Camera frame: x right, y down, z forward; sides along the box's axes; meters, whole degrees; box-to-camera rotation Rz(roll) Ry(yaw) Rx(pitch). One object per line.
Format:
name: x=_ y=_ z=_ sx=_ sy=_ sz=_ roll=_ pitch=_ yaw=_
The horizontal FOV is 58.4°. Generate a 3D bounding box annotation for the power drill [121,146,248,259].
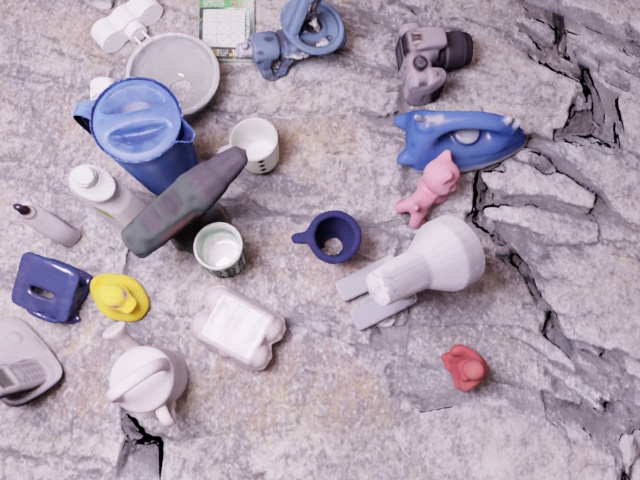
power drill: x=-0.206 y=-0.050 z=0.936 sx=0.230 sy=0.208 sz=0.075 roll=-39 pitch=82 yaw=-10

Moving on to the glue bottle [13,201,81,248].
glue bottle: x=-0.457 y=-0.034 z=0.937 sx=0.078 sy=0.173 sz=0.037 roll=34 pitch=79 yaw=5

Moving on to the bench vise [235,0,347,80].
bench vise: x=-0.041 y=-0.368 z=1.006 sx=0.207 sy=0.219 sz=0.121 roll=-39 pitch=82 yaw=-10

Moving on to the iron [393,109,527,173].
iron: x=0.268 y=-0.196 z=1.027 sx=0.258 sy=0.141 sz=0.118 roll=-3 pitch=78 yaw=-4

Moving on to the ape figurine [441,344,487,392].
ape figurine: x=0.250 y=0.217 z=0.966 sx=0.076 sy=0.092 sz=0.078 roll=12 pitch=78 yaw=0

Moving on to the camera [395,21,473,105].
camera: x=0.220 y=-0.343 z=1.076 sx=0.137 sy=0.101 sz=0.143 roll=-8 pitch=79 yaw=-5

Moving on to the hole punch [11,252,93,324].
hole punch: x=-0.450 y=0.083 z=0.955 sx=0.108 sy=0.091 sz=0.101 roll=21 pitch=78 yaw=2

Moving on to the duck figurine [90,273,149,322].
duck figurine: x=-0.344 y=0.093 z=0.962 sx=0.104 sy=0.086 sz=0.077 roll=33 pitch=79 yaw=4

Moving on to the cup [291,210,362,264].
cup: x=0.009 y=0.004 z=0.995 sx=0.118 sy=0.095 sz=0.092 roll=-3 pitch=78 yaw=-4

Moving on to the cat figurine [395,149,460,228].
cat figurine: x=0.198 y=-0.092 z=1.014 sx=0.067 sy=0.117 sz=0.128 roll=40 pitch=79 yaw=6

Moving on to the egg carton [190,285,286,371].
egg carton: x=-0.139 y=0.149 z=0.970 sx=0.150 sy=0.069 sz=0.107 roll=27 pitch=78 yaw=3

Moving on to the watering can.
watering can: x=-0.277 y=0.210 z=0.886 sx=0.173 sy=0.194 sz=0.101 roll=36 pitch=79 yaw=5

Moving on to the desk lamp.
desk lamp: x=0.142 y=0.060 z=0.930 sx=0.203 sy=0.213 sz=0.118 roll=-27 pitch=81 yaw=-8

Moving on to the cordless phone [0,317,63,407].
cordless phone: x=-0.496 y=0.188 z=0.883 sx=0.094 sy=0.185 sz=0.147 roll=-44 pitch=83 yaw=-10

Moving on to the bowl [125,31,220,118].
bowl: x=-0.264 y=-0.290 z=1.052 sx=0.167 sy=0.074 sz=0.167 roll=1 pitch=78 yaw=-3
